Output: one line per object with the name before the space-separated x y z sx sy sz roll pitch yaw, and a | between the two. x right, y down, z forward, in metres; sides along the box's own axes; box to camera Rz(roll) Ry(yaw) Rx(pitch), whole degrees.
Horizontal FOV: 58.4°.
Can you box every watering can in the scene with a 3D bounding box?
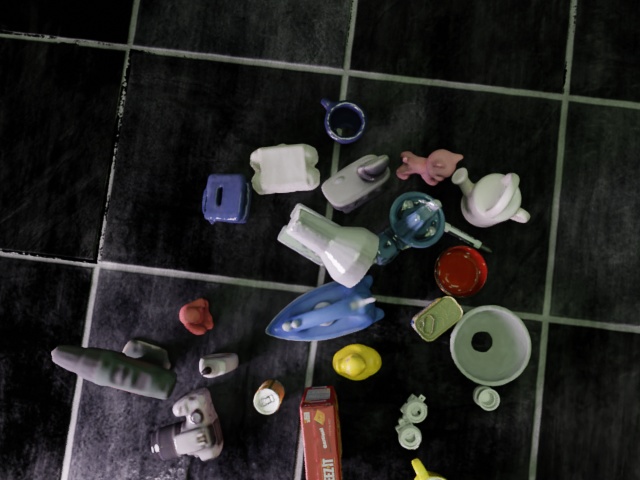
watering can | 0.353 -0.087 1.181 0.173 0.194 0.101 9 85 2

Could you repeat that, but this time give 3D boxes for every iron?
iron | 0.003 0.157 1.190 0.258 0.141 0.119 -19 85 -1

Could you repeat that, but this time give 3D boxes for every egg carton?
egg carton | -0.076 -0.156 1.253 0.150 0.069 0.107 -6 85 0

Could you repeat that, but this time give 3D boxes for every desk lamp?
desk lamp | 0.011 0.004 1.167 0.203 0.213 0.118 29 86 3

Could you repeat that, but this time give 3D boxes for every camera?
camera | -0.285 0.398 1.194 0.137 0.101 0.143 -16 85 -1

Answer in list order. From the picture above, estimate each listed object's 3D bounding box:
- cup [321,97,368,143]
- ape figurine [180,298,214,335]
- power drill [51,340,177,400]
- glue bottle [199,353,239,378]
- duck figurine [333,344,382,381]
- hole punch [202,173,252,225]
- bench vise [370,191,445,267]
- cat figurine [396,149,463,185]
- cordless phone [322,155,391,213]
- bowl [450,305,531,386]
cup | 0.046 -0.256 1.247 0.118 0.095 0.092 44 87 4
ape figurine | -0.265 0.161 1.217 0.076 0.092 0.078 21 86 3
power drill | -0.390 0.254 1.153 0.229 0.208 0.076 17 86 2
glue bottle | -0.216 0.259 1.168 0.078 0.173 0.037 -7 85 0
duck figurine | 0.079 0.262 1.209 0.104 0.086 0.077 -3 85 0
hole punch | -0.204 -0.089 1.238 0.101 0.091 0.109 5 85 1
bench vise | 0.181 -0.013 1.163 0.121 0.220 0.207 32 86 3
cat figurine | 0.235 -0.163 1.226 0.127 0.118 0.067 10 85 2
cordless phone | 0.079 -0.128 1.191 0.147 0.185 0.094 -35 85 -2
bowl | 0.354 0.221 1.215 0.167 0.075 0.167 0 85 1
